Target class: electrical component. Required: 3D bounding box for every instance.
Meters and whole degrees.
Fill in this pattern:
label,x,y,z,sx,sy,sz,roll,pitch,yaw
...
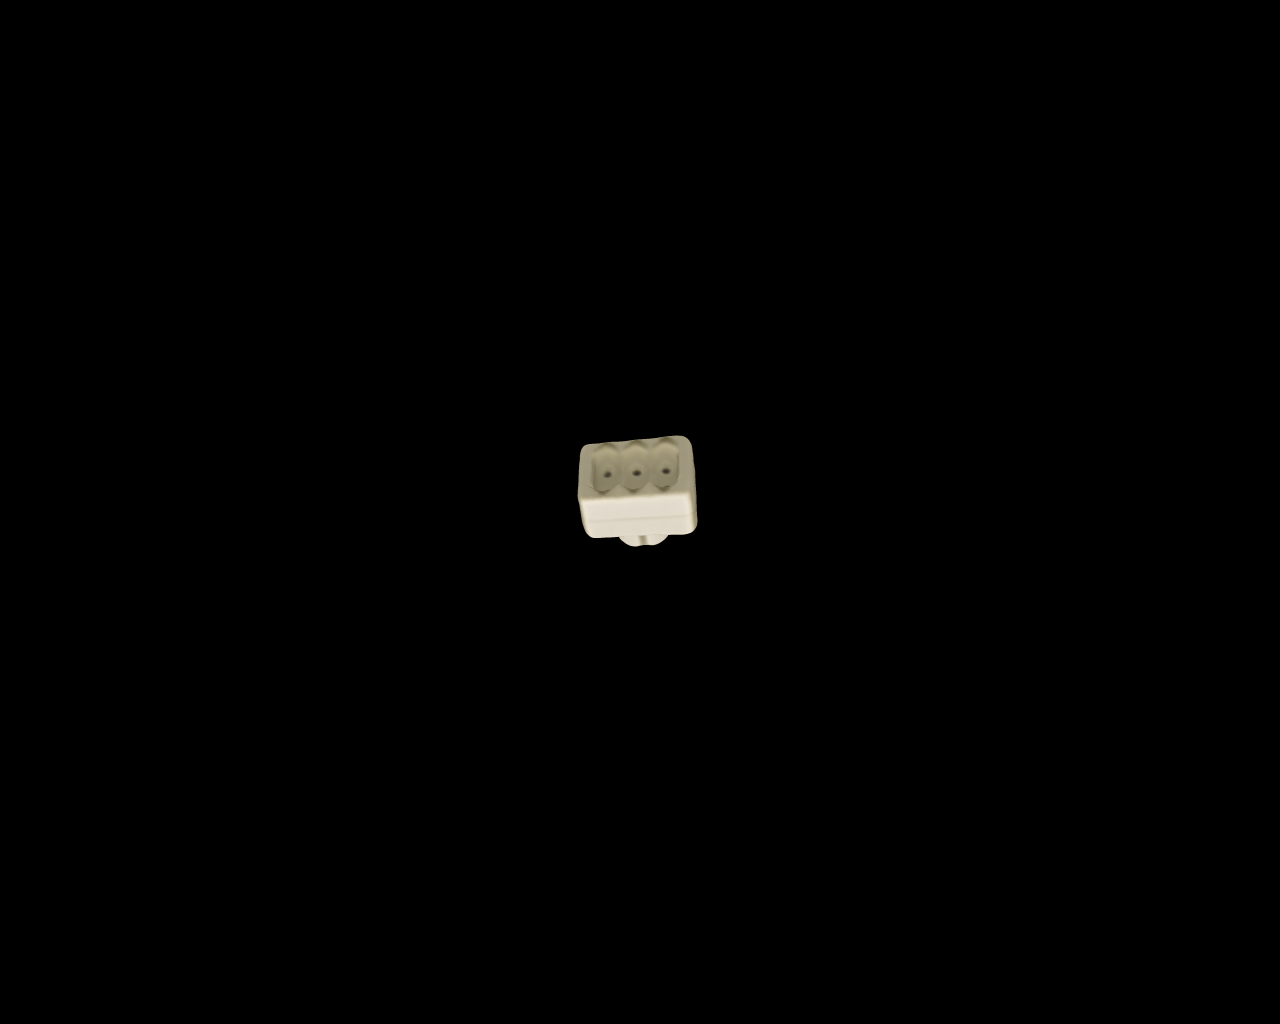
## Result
label,x,y,z,sx,sy,sz,roll,pitch,yaw
electrical component,0.001,-0.003,0.650,0.066,0.047,0.076,-4,-39,5
